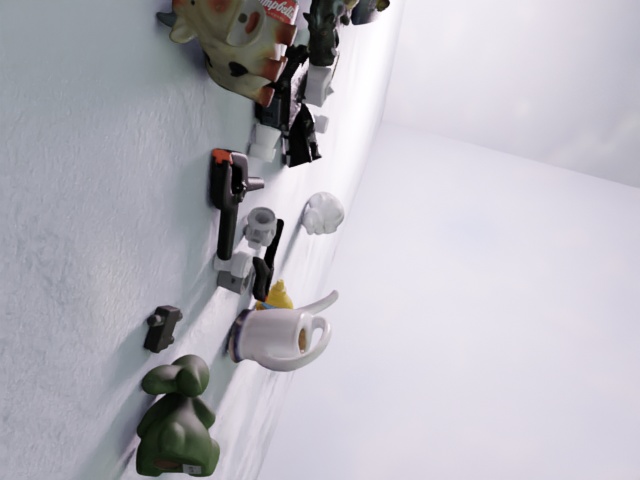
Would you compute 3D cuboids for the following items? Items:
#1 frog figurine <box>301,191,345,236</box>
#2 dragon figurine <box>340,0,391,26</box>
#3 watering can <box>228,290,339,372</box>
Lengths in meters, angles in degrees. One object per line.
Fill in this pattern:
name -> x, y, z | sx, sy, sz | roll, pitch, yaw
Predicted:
frog figurine -> 0.005, -0.082, 1.622 | 0.122, 0.137, 0.161 | -15, 5, 22
dragon figurine -> 0.091, -0.620, 1.054 | 0.122, 0.402, 0.248 | 8, 33, -20
watering can -> -0.076, 0.200, 1.193 | 0.224, 0.102, 0.353 | 0, 18, 13
